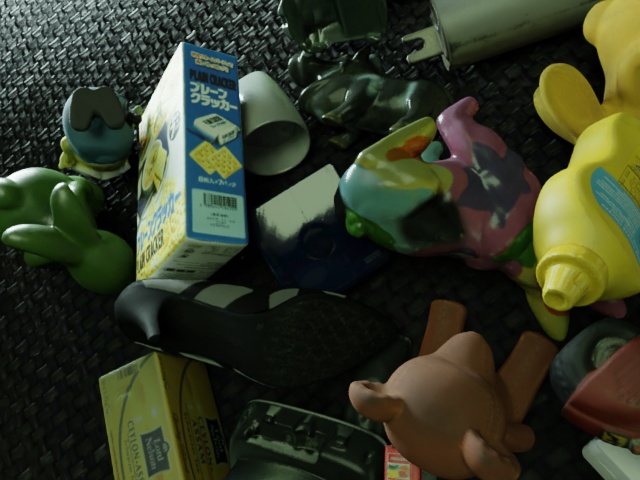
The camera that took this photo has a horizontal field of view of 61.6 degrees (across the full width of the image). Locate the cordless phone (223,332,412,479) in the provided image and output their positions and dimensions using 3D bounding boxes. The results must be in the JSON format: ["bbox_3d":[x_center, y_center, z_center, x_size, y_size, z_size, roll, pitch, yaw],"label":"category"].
[{"bbox_3d":[0.003,0.156,0.486,0.147,0.088,0.184,9,63,22],"label":"cordless phone"}]

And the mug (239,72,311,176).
[{"bbox_3d":[-0.072,-0.131,0.609,0.109,0.080,0.107,-30,54,17],"label":"mug"}]

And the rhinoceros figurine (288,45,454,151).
[{"bbox_3d":[0.046,-0.155,0.575,0.191,0.073,0.112,24,81,24],"label":"rhinoceros figurine"}]

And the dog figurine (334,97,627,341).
[{"bbox_3d":[0.139,-0.002,0.449,0.191,0.108,0.219,-30,75,-28],"label":"dog figurine"}]

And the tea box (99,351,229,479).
[{"bbox_3d":[-0.135,0.198,0.495,0.068,0.098,0.170,-26,67,9],"label":"tea box"}]

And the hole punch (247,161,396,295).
[{"bbox_3d":[-0.001,-0.002,0.530,0.142,0.092,0.116,-31,68,2],"label":"hole punch"}]

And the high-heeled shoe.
[{"bbox_3d":[-0.064,0.074,0.507,0.249,0.145,0.086,5,95,-18],"label":"high-heeled shoe"}]

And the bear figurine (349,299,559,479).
[{"bbox_3d":[0.104,0.101,0.396,0.120,0.195,0.132,19,77,26],"label":"bear figurine"}]

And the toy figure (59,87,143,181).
[{"bbox_3d":[-0.249,-0.124,0.617,0.082,0.180,0.089,21,72,-15],"label":"toy figure"}]

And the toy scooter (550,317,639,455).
[{"bbox_3d":[0.254,0.090,0.342,0.184,0.075,0.135,-30,52,-9],"label":"toy scooter"}]

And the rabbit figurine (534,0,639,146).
[{"bbox_3d":[0.274,-0.122,0.468,0.163,0.122,0.173,13,95,15],"label":"rabbit figurine"}]

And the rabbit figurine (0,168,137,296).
[{"bbox_3d":[-0.273,-0.010,0.601,0.170,0.159,0.121,35,74,10],"label":"rabbit figurine"}]

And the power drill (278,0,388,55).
[{"bbox_3d":[0.057,-0.280,0.573,0.232,0.085,0.207,-2,42,24],"label":"power drill"}]

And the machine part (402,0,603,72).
[{"bbox_3d":[0.204,-0.237,0.549,0.243,0.079,0.079,-16,67,13],"label":"machine part"}]
